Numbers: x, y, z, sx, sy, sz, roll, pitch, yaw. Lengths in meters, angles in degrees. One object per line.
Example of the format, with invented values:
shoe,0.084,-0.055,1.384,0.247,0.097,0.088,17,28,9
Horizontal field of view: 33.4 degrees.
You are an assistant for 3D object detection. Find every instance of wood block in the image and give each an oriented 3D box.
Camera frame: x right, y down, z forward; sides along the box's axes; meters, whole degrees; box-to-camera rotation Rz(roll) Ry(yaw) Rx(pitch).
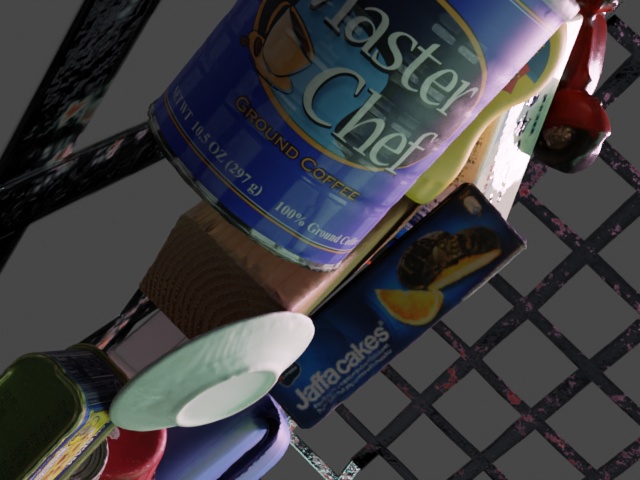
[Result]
wood block,-0.012,-0.009,0.723,0.205,0.091,0.090,-40,171,-44

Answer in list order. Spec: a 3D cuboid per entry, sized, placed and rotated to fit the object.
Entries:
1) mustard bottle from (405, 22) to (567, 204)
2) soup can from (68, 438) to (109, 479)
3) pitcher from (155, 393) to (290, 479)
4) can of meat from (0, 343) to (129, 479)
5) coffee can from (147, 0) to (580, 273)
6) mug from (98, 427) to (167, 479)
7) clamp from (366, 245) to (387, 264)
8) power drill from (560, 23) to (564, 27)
mustard bottle,0.097,-0.120,0.675,0.192,0.096,0.058,-46,-168,15
soup can,-0.193,0.164,0.737,0.068,0.068,0.102,-40,171,-46
pitcher,-0.149,0.198,0.948,0.242,0.145,0.149,-41,176,-18
can of meat,-0.166,0.110,0.619,0.102,0.057,0.084,-47,172,2
coffee can,0.015,-0.072,0.419,0.140,0.103,0.102,-48,174,17
mug,-0.164,0.158,0.849,0.117,0.093,0.082,-62,-179,-40
clamp,0.120,-0.053,0.988,0.210,0.036,0.164,-48,-174,7
power drill,0.116,-0.169,0.569,0.187,0.057,0.185,-51,-163,-8
